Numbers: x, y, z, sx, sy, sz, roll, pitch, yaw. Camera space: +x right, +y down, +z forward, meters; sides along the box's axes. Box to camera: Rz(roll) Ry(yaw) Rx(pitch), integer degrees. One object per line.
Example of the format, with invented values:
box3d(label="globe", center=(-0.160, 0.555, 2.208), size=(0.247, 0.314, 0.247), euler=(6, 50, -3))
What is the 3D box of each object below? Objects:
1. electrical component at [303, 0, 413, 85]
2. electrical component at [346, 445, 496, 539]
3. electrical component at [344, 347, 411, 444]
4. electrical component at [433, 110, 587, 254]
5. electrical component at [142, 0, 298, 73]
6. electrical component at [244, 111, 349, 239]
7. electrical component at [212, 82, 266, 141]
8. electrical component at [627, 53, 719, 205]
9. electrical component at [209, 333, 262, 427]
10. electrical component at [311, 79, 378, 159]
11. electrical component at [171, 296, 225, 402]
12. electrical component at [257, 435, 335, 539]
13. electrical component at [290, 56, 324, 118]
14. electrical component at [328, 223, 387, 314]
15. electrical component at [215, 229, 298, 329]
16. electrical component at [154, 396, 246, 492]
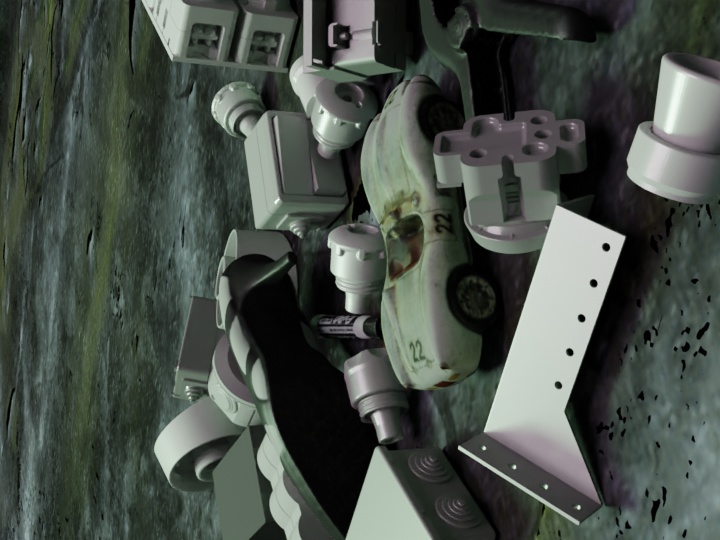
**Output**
box3d(label="electrical component", center=(-0.001, -0.197, 0.749), size=(0.063, 0.079, 0.121), euler=(-1, 88, 35))
box3d(label="electrical component", center=(0.037, 0.171, 0.682), size=(0.099, 0.048, 0.099), euler=(55, 136, 50))
box3d(label="electrical component", center=(0.015, 0.087, 0.738), size=(0.043, 0.043, 0.062), euler=(-50, 48, 52))
box3d(label="electrical component", center=(0.082, -0.046, 0.574), size=(0.058, 0.078, 0.057), euler=(-78, -20, -52))
box3d(label="electrical component", center=(-0.136, -0.255, 0.985), size=(0.186, 0.105, 0.060), euler=(59, 140, 47))
box3d(label="electrical component", center=(-0.049, -0.073, 0.850), size=(0.061, 0.062, 0.096), euler=(-42, 53, 56))
box3d(label="electrical component", center=(-0.106, -0.140, 0.990), size=(0.062, 0.048, 0.048), euler=(54, 137, 41))
box3d(label="electrical component", center=(0.146, -0.062, 0.474), size=(0.045, 0.045, 0.055), euler=(52, 134, 52))
box3d(label="electrical component", center=(-0.087, 0.088, 0.903), size=(0.051, 0.080, 0.080), euler=(116, 144, -50))
box3d(label="electrical component", center=(-0.016, -0.110, 0.806), size=(0.062, 0.048, 0.048), euler=(114, 146, -48))
box3d(label="electrical component", center=(-0.140, 0.082, 1.008), size=(0.061, 0.061, 0.096), euler=(111, 168, -55))
box3d(label="electrical component", center=(-0.035, 0.163, 0.824), size=(0.073, 0.052, 0.138), euler=(-64, 35, 40))
box3d(label="electrical component", center=(-0.031, -0.141, 0.838), size=(0.046, 0.040, 0.040), euler=(-110, 33, -41))
box3d(label="electrical component", center=(0.000, 0.000, 0.771), size=(0.048, 0.048, 0.062), euler=(-139, 48, -57))
box3d(label="electrical component", center=(-0.095, 0.012, 0.966), size=(0.099, 0.064, 0.099), euler=(-171, 90, -75))
box3d(label="electrical component", center=(-0.139, 0.157, 0.992), size=(0.064, 0.099, 0.099), euler=(62, 142, 35))
